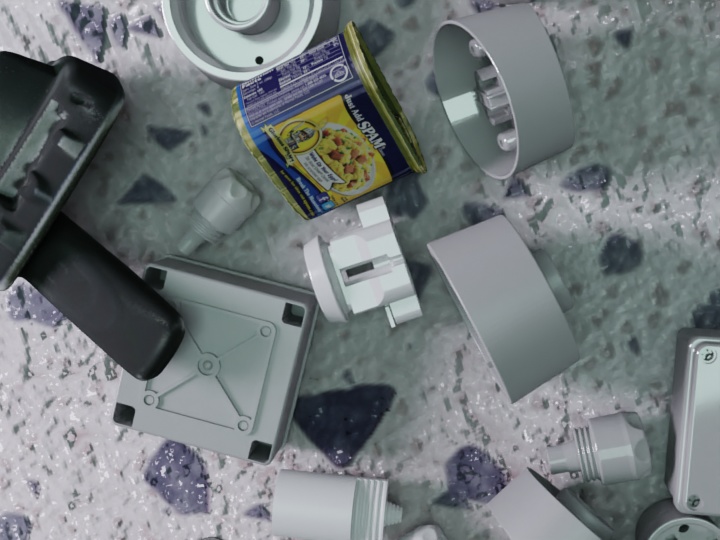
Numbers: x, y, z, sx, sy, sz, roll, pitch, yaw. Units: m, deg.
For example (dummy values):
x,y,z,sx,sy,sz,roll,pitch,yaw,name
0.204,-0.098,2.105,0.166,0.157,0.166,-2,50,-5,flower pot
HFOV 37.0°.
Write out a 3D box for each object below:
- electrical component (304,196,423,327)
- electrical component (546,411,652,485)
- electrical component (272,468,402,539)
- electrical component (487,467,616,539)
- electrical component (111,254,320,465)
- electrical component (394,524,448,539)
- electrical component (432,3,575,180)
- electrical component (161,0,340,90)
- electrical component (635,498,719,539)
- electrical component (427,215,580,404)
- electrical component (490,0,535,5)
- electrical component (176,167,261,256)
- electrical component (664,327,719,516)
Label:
x,y,z,sx,sy,sz,roll,pitch,yaw,name
0.000,0.000,0.671,0.057,0.058,0.078,-19,94,4,electrical component
0.149,0.114,0.675,0.062,0.043,0.043,-13,94,8,electrical component
-0.013,0.154,0.695,0.081,0.043,0.043,5,96,5,electrical component
0.121,0.171,0.658,0.099,0.099,0.064,41,92,0,electrical component
-0.091,0.056,0.686,0.109,0.056,0.108,15,97,4,electrical component
0.029,0.191,0.699,0.061,0.035,0.035,-29,92,10,electrical component
0.085,-0.106,0.634,0.064,0.099,0.099,-20,94,1,electrical component
-0.069,-0.164,0.659,0.108,0.060,0.108,1,96,5,electrical component
0.201,0.174,0.674,0.055,0.047,0.055,1,96,5,electrical component
0.091,0.018,0.642,0.060,0.108,0.108,-28,93,2,electrical component
0.092,-0.201,0.631,0.043,0.077,0.079,13,97,4,electrical component
-0.094,-0.034,0.688,0.035,0.035,0.061,44,101,0,electrical component
0.248,0.094,0.657,0.109,0.056,0.108,4,96,5,electrical component
